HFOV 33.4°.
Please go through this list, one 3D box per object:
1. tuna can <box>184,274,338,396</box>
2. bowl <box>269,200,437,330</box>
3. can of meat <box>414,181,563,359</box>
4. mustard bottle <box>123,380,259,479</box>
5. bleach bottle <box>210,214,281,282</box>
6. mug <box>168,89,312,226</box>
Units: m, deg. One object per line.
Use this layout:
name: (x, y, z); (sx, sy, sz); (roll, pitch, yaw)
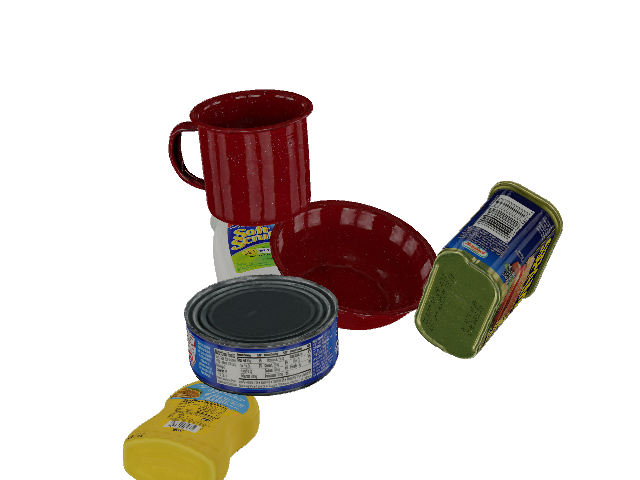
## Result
tuna can: (-0.032, 0.052, 0.597); (0.086, 0.034, 0.086); (-2, 23, 1)
bowl: (0.027, 0.032, 0.993); (0.162, 0.055, 0.162); (10, 38, -8)
can of meat: (0.114, 0.023, 0.739); (0.057, 0.102, 0.083); (33, 52, 18)
mustard bottle: (-0.114, 0.181, 1.062); (0.096, 0.058, 0.191); (7, 19, 15)
bleach bottle: (-0.084, 0.013, 1.219); (0.102, 0.068, 0.251); (-7, 28, -14)
mug: (-0.061, -0.063, 0.819); (0.117, 0.081, 0.093); (3, 27, 13)
